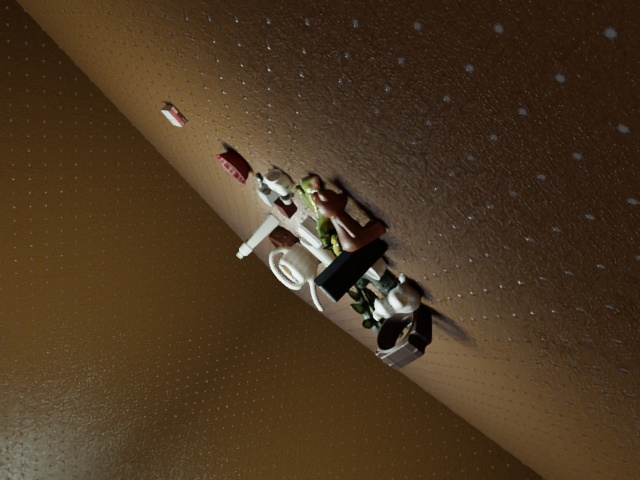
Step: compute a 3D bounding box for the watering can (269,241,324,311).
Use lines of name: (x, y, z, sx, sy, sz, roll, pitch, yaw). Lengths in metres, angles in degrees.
watering can: (-0.069, 0.144, 2.343, 0.347, 0.228, 0.102, 42, 149, -1)

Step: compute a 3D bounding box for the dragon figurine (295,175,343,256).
dragon figurine: (0.005, -0.083, 1.644, 0.246, 0.123, 0.403, 56, 171, 20)

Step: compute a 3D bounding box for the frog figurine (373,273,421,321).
frog figurine: (0.246, 0.205, 1.656, 0.123, 0.161, 0.135, 39, 167, 10)
